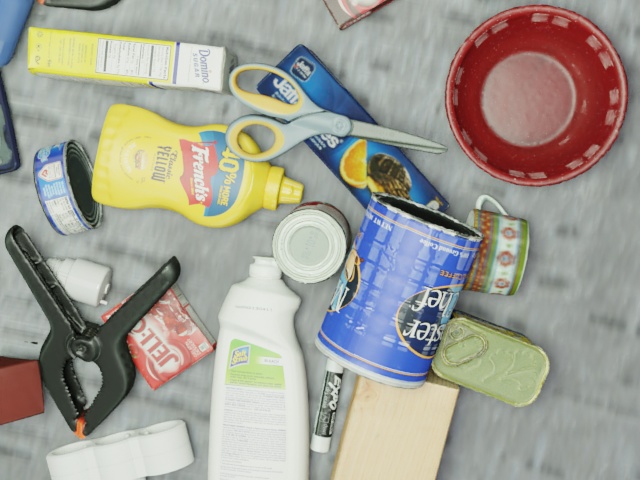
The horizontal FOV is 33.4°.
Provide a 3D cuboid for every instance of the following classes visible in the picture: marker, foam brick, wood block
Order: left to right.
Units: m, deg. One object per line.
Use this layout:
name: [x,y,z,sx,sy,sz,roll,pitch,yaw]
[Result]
foam brick: [-0.303,0.141,1.007,0.078,0.051,0.053,-3,95,46]
marker: [0.010,0.143,1.022,0.020,0.020,0.121,11,95,2]
wood block: [0.057,0.218,0.990,0.091,0.090,0.206,14,95,2]

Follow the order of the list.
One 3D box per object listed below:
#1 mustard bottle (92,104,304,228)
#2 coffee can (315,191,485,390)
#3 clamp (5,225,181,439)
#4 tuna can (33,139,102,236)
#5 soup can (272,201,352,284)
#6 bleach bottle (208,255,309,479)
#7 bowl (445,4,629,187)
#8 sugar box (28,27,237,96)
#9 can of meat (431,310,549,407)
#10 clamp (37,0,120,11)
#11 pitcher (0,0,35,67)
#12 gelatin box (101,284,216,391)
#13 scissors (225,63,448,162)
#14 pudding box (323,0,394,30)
mustard bottle: [-0.110,-0.062,0.994,0.191,0.058,0.096,12,90,2]
coffee can: [0.067,0.042,0.912,0.103,0.102,0.140,21,100,1]
clamp: [-0.206,0.091,0.992,0.165,0.036,0.210,5,112,11]
tuna can: [-0.233,-0.048,0.989,0.034,0.086,0.086,-14,93,6]
soup can: [-0.006,0.001,0.971,0.068,0.102,0.068,0,95,3]
bleach bottle: [-0.050,0.141,1.005,0.102,0.068,0.251,4,92,2]
bowl: [0.193,-0.130,0.972,0.162,0.055,0.162,0,94,3]
sugar box: [-0.167,-0.162,0.973,0.176,0.093,0.048,4,95,2]
can of meat: [0.151,0.104,0.978,0.102,0.084,0.057,21,95,1]
clamp: [-0.184,-0.261,0.994,0.171,0.039,0.120,-40,86,12]
pitcher: [-0.283,-0.276,0.940,0.144,0.149,0.243,14,109,-29]
gelatin box: [-0.153,0.088,1.022,0.073,0.030,0.089,-34,91,6]
scissors: [0.003,-0.087,0.946,0.202,0.016,0.096,29,98,2]
pudding box: [0.029,-0.263,0.979,0.090,0.039,0.113,-30,91,5]
